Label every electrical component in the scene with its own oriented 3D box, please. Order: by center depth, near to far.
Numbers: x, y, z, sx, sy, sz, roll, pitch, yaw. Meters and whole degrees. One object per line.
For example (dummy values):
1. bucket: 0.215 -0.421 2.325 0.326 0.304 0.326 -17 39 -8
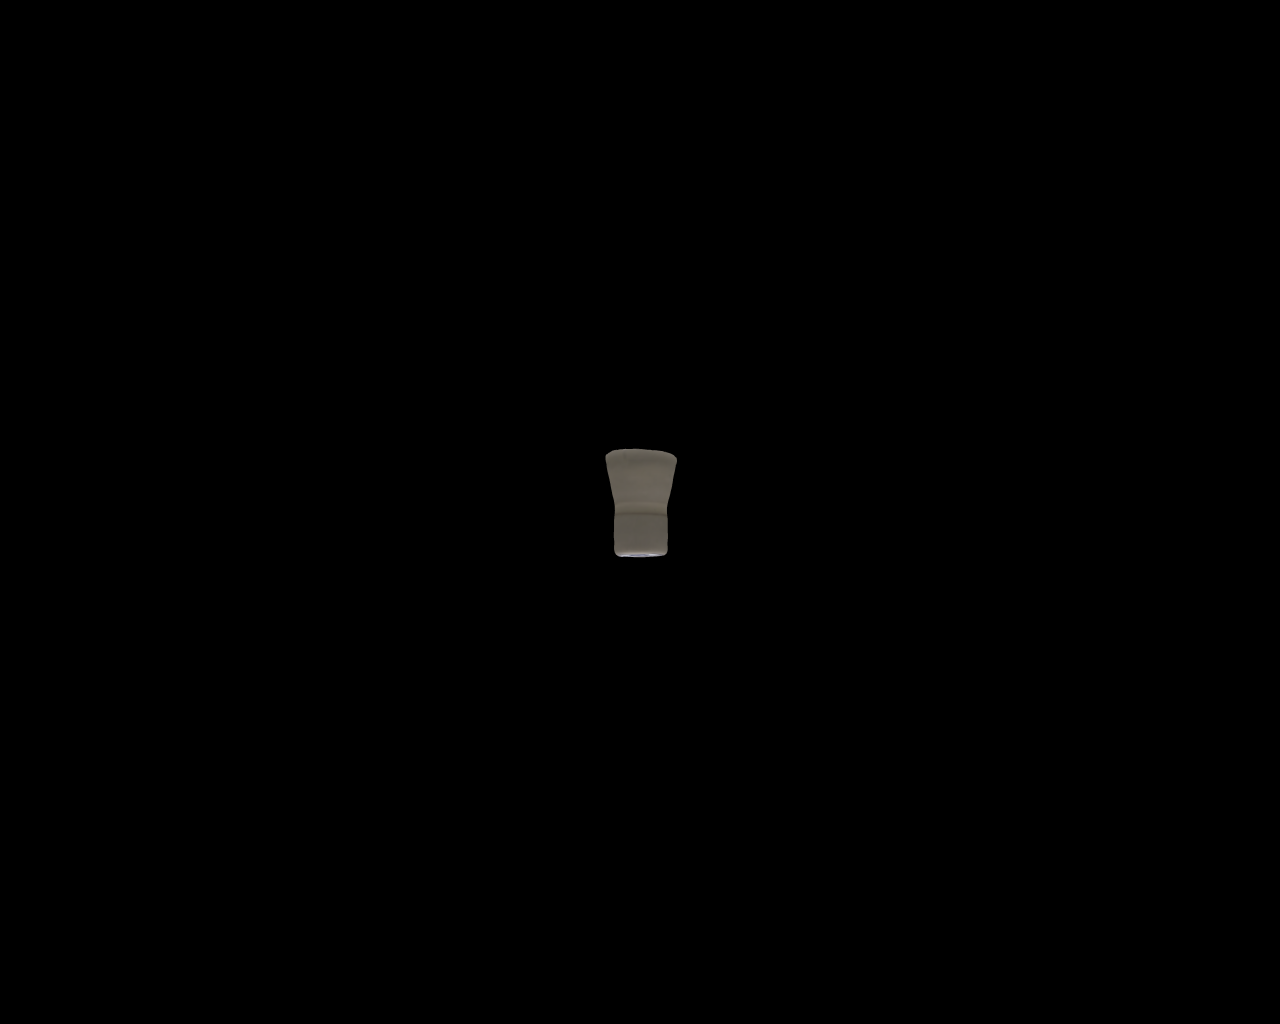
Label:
1. electrical component: 0.001 -0.003 0.650 0.044 0.065 0.044 0 -7 0
